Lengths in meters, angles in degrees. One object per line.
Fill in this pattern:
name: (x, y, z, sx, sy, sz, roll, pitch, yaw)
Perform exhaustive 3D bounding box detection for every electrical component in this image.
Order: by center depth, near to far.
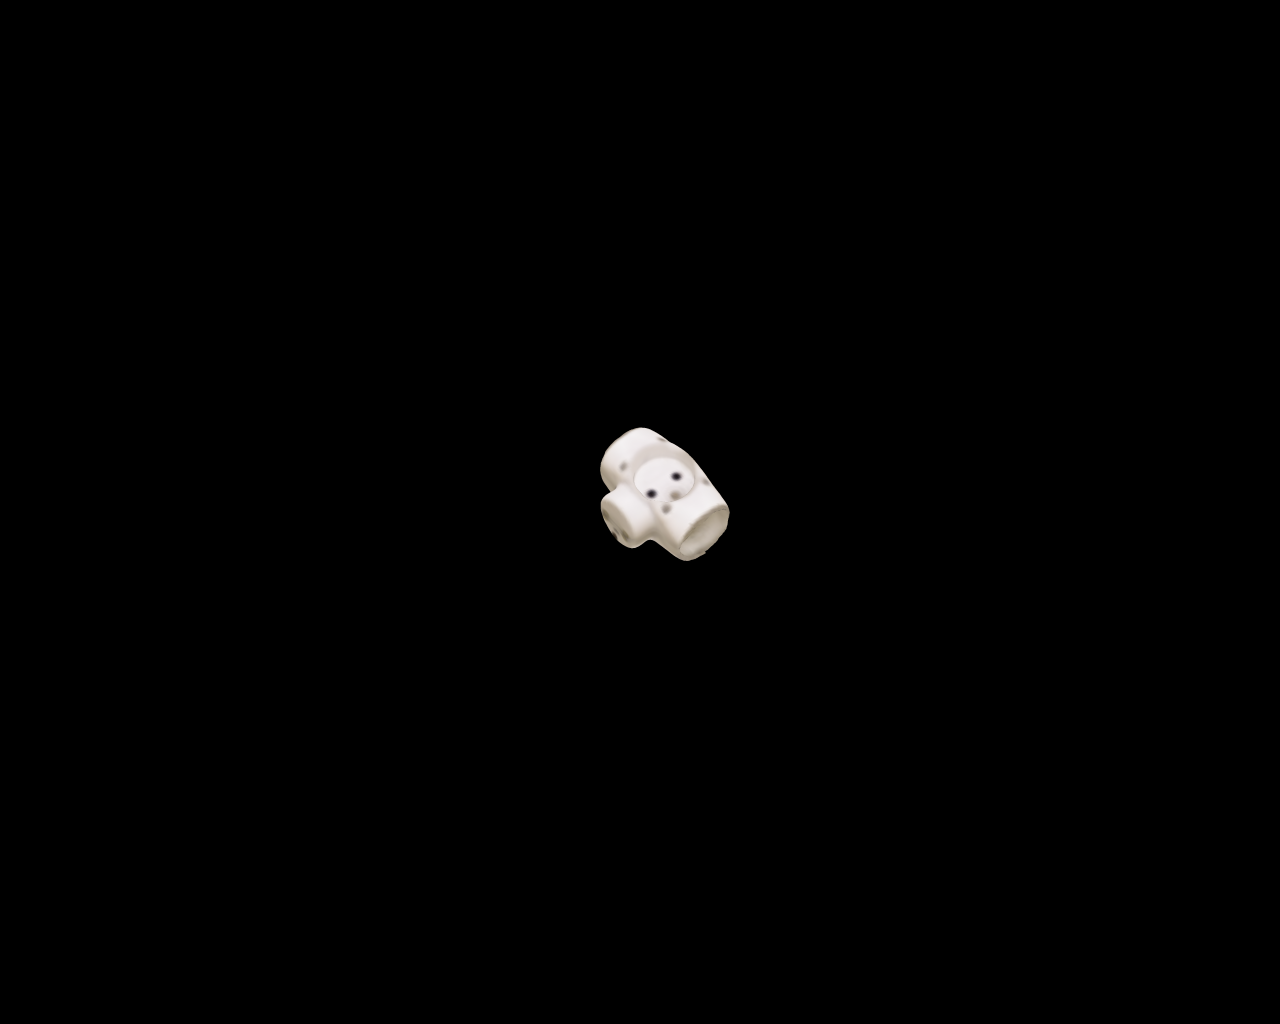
electrical component: (0.001, -0.003, 0.650, 0.079, 0.077, 0.044, -33, -28, -20)
